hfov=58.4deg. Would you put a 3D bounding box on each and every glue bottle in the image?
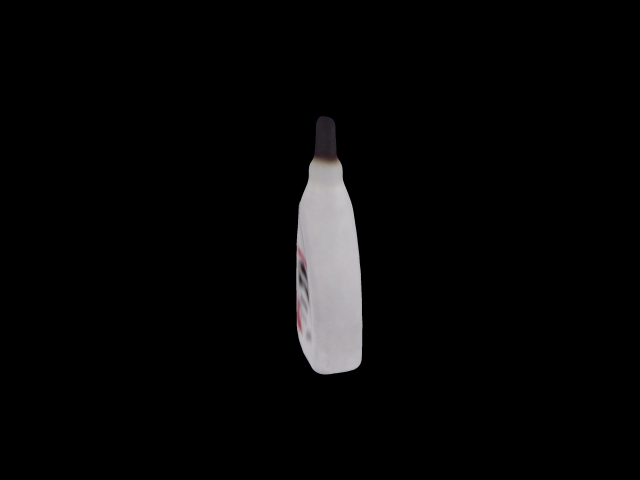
[{"bbox_3d":[0.004,0.001,0.400,0.037,0.173,0.078,-6,19,-16],"label":"glue bottle"}]
